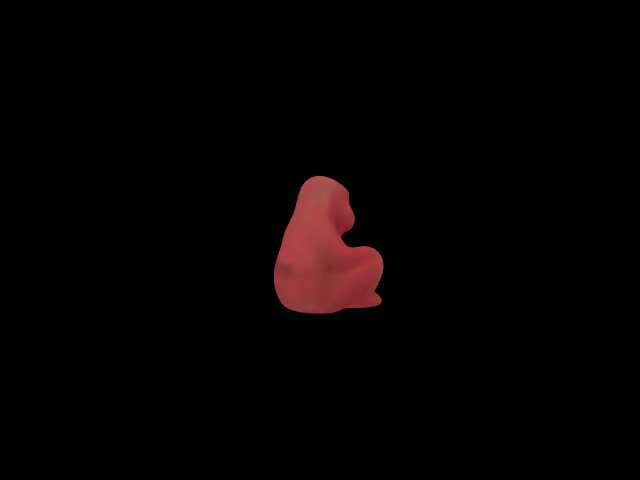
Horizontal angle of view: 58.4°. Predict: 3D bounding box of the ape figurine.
[{"bbox_3d":[0.004,0.001,0.400,0.076,0.092,0.077,-5,11,-24],"label":"ape figurine"}]
